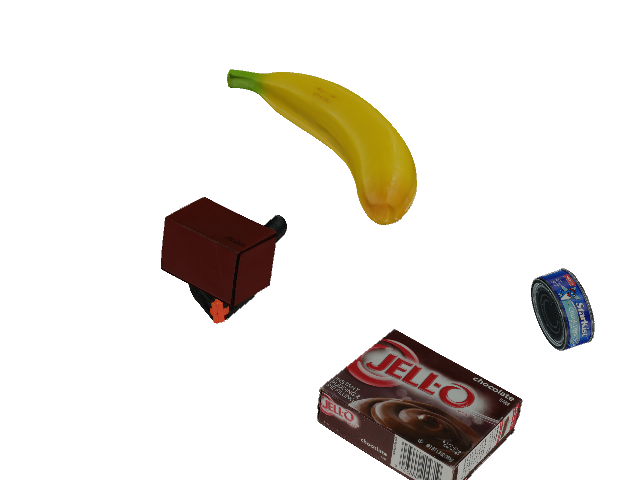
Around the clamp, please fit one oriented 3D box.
[{"bbox_3d":[-0.093,0.023,1.181,0.120,0.039,0.171,-11,40,1],"label":"clamp"}]

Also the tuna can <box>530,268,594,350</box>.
[{"bbox_3d":[0.264,0.076,1.168,0.033,0.086,0.086,-17,3,-9],"label":"tuna can"}]

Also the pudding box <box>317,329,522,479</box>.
[{"bbox_3d":[0.068,0.118,0.740,0.114,0.039,0.089,29,42,27],"label":"pudding box"}]

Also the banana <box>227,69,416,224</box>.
[{"bbox_3d":[0.013,-0.061,0.653,0.069,0.037,0.198,-16,35,-25],"label":"banana"}]

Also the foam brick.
[{"bbox_3d":[-0.083,0.008,0.862,0.078,0.051,0.052,26,34,26],"label":"foam brick"}]
